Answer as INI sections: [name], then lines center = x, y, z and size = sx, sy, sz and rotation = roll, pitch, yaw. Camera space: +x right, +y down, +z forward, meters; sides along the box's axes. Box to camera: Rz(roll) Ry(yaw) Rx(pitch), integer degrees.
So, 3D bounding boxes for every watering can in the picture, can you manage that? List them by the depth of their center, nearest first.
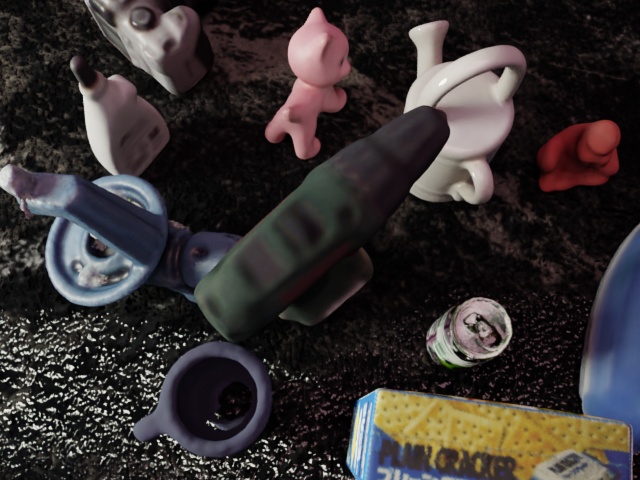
[watering can]
center = 0.123, -0.122, 0.536
size = 0.101, 0.194, 0.172
rotation = -36, 76, -11

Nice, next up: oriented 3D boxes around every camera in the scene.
[camera]
center = -0.168, -0.261, 0.626
size = 0.143, 0.101, 0.137
rotation = 42, 77, 12

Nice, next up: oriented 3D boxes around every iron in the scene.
[iron]
center = 0.319, 0.075, 0.504
size = 0.118, 0.141, 0.258
rotation = 12, 73, 3

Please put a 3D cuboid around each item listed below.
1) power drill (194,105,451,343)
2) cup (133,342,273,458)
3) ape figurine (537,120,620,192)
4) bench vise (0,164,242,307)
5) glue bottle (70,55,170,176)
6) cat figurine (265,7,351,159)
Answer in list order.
[power drill]
center = 0.004, 0.002, 0.489
size = 0.230, 0.208, 0.075
rotation = -40, 77, -12
[cup]
center = -0.096, 0.146, 0.502
size = 0.118, 0.095, 0.091
rotation = -23, 74, -7
[ape figurine]
center = 0.269, -0.090, 0.581
size = 0.077, 0.092, 0.076
rotation = 29, 75, 9
[bench vise]
center = -0.150, -0.012, 0.486
size = 0.207, 0.220, 0.121
rotation = -8, 73, -3
[glue bottle]
center = -0.195, -0.120, 0.543
size = 0.037, 0.173, 0.078
rotation = 35, 76, 10
[cat figurine]
center = -0.010, -0.166, 0.589
size = 0.067, 0.118, 0.128
rotation = 24, 74, 7
